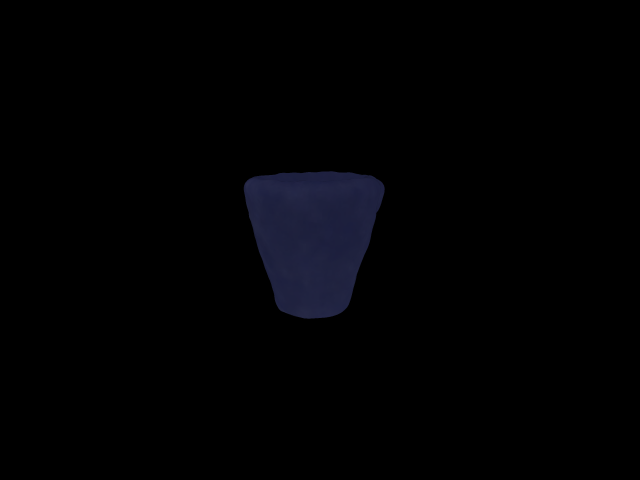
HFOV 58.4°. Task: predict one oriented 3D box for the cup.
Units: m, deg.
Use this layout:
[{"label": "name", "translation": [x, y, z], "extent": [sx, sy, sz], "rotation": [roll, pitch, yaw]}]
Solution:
[{"label": "cup", "translation": [0.004, 0.001, 0.400], "extent": [0.091, 0.095, 0.118], "rotation": [10, 15, 42]}]
